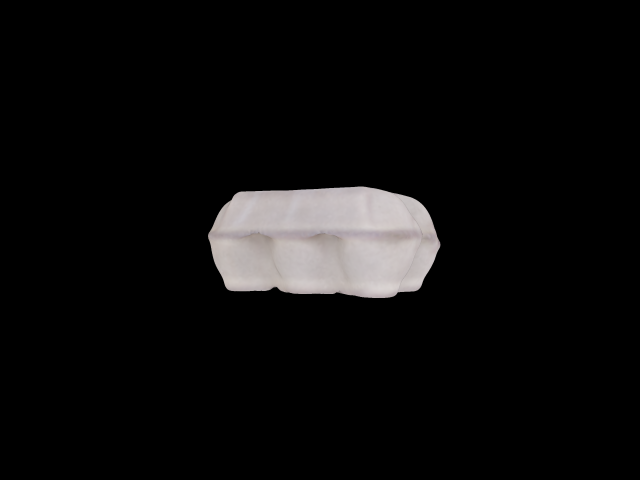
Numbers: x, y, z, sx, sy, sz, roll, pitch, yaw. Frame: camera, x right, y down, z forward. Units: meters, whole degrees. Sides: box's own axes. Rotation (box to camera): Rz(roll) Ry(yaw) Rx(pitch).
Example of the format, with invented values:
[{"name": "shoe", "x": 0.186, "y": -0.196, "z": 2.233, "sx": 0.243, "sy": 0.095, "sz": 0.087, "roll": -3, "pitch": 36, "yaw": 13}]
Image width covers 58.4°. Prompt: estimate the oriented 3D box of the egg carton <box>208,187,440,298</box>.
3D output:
[{"name": "egg carton", "x": 0.004, "y": 0.001, "z": 0.400, "sx": 0.150, "sy": 0.069, "sz": 0.107, "roll": 0, "pitch": 0, "yaw": 25}]
